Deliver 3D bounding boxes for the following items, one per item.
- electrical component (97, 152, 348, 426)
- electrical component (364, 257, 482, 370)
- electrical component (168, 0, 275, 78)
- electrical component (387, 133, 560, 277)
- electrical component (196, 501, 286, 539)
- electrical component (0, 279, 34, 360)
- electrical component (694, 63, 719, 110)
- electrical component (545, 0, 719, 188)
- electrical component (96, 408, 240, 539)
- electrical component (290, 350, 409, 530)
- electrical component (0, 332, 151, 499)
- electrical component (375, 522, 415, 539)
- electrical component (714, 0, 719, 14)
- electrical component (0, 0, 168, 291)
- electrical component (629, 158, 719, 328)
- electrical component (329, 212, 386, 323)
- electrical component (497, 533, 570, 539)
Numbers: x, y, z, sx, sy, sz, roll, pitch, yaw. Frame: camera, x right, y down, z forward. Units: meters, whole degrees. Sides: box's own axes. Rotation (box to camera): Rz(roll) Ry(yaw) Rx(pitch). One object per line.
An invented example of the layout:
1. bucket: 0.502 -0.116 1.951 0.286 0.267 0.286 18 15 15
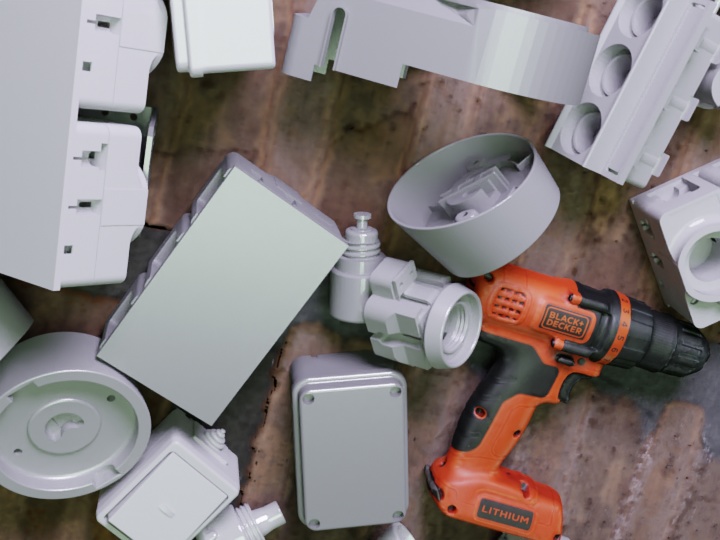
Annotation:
1. electrical component: -0.090 0.010 0.703 0.089 0.061 0.150 35 99 -17
2. electrical component: 0.043 0.032 0.709 0.058 0.057 0.078 -47 137 -35
3. electrical component: -0.084 -0.173 0.623 0.056 0.108 0.108 -6 108 -9
4. electrical component: 0.076 -0.045 0.694 0.099 0.099 0.064 -40 114 5
5. electrical component: -0.084 0.187 0.770 0.062 0.048 0.048 -25 109 -10
6. electrical component: -0.253 0.051 0.675 0.099 0.099 0.064 -28 103 1
7. electrical component: 0.241 -0.125 0.718 0.040 0.046 0.040 -2 107 -8
8. electrical component: 0.182 -0.120 0.698 0.063 0.079 0.121 17 105 -33
9. electrical component: -0.127 0.147 0.741 0.096 0.061 0.062 -44 108 6
10. electrical component: -0.008 0.119 0.752 0.078 0.057 0.113 -4 108 -7
11. electrical component: -0.197 0.090 0.709 0.108 0.060 0.108 -10 126 -15
12. electrical component: 0.012 0.222 0.797 0.065 0.044 0.044 -35 109 8
13. electrical component: 0.254 -0.196 0.699 0.077 0.044 0.079 23 103 -14
14. electrical component: -0.174 -0.092 0.606 0.105 0.060 0.186 15 101 34
15. electrical component: 0.278 -0.034 0.744 0.150 0.061 0.089 -24 109 0
16. electrical component: 0.000 0.000 0.725 0.040 0.040 0.078 0 107 -8
17. electrical component: 0.128 0.237 0.794 0.061 0.096 0.061 10 135 -11
